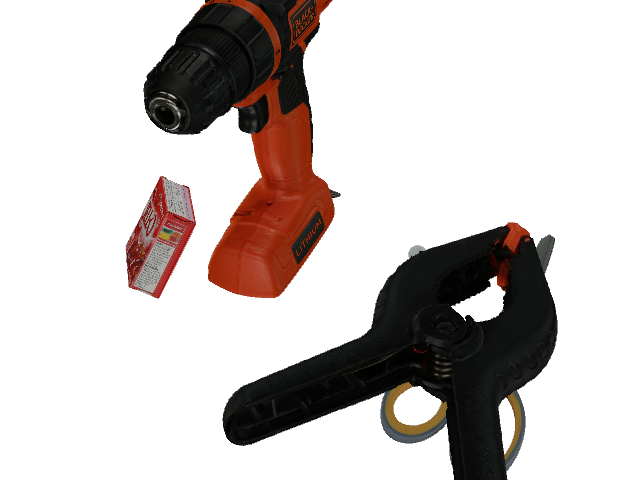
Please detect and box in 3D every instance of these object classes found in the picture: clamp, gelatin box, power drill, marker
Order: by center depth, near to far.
[{"bbox_3d":[0.056,0.055,0.444,0.120,0.039,0.171,34,53,23],"label":"clamp"},{"bbox_3d":[-0.038,-0.060,0.622,0.057,0.188,0.184,15,41,19],"label":"power drill"},{"bbox_3d":[-0.135,-0.005,0.890,0.030,0.073,0.089,23,17,-20],"label":"gelatin box"},{"bbox_3d":[0.100,0.035,1.018,0.020,0.020,0.121,0,21,-2],"label":"marker"}]

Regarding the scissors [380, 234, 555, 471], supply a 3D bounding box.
[{"bbox_3d":[0.096,0.065,0.682,0.096,0.201,0.016,6,-43,10],"label":"scissors"}]
